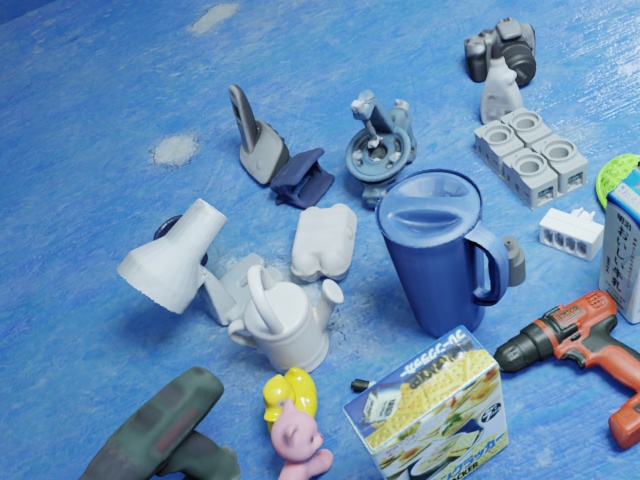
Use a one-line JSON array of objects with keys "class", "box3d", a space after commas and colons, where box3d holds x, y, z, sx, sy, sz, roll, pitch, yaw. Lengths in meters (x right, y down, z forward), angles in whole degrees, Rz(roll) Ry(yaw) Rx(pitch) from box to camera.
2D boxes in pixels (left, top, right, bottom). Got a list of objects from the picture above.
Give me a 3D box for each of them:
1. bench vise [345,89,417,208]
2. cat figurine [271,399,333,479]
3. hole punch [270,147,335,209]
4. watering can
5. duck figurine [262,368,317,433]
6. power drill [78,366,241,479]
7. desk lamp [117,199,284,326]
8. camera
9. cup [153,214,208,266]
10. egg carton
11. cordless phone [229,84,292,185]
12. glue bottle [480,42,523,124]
[{"class": "bench vise", "box3d": [0.100, -0.196, 1.029, 0.121, 0.220, 0.207, -7, 48, 16]}, {"class": "cat figurine", "box3d": [-0.035, 0.277, 0.732, 0.067, 0.118, 0.128, 4, 52, 25]}, {"class": "hole punch", "box3d": [-0.042, -0.126, 1.113, 0.100, 0.091, 0.109, 19, 59, 33]}, {"class": "watering can", "box3d": [-0.053, 0.106, 0.838, 0.173, 0.194, 0.100, -34, 46, -9]}, {"class": "duck figurine", "box3d": [-0.050, 0.222, 0.809, 0.077, 0.086, 0.104, 2, 51, 23]}, {"class": "power drill", "box3d": [-0.190, 0.284, 0.723, 0.075, 0.209, 0.230, 17, 58, 33]}, {"class": "desk lamp", "box3d": [-0.192, 0.047, 0.932, 0.203, 0.214, 0.117, -43, 49, -18]}, {"class": "camera", "box3d": [0.375, -0.378, 1.167, 0.143, 0.101, 0.136, -12, 47, 11]}, {"class": "cup", "box3d": [-0.248, 0.024, 1.057, 0.091, 0.095, 0.117, -14, 47, 10]}, {"class": "egg carton", "box3d": [0.009, 0.004, 0.992, 0.107, 0.070, 0.150, -6, 48, 17]}, {"class": "cordless phone", "box3d": [-0.132, -0.215, 1.162, 0.094, 0.185, 0.147, -36, 47, -11]}, {"class": "glue bottle", "box3d": [0.329, -0.284, 1.050, 0.077, 0.173, 0.037, 15, 57, 32]}]
